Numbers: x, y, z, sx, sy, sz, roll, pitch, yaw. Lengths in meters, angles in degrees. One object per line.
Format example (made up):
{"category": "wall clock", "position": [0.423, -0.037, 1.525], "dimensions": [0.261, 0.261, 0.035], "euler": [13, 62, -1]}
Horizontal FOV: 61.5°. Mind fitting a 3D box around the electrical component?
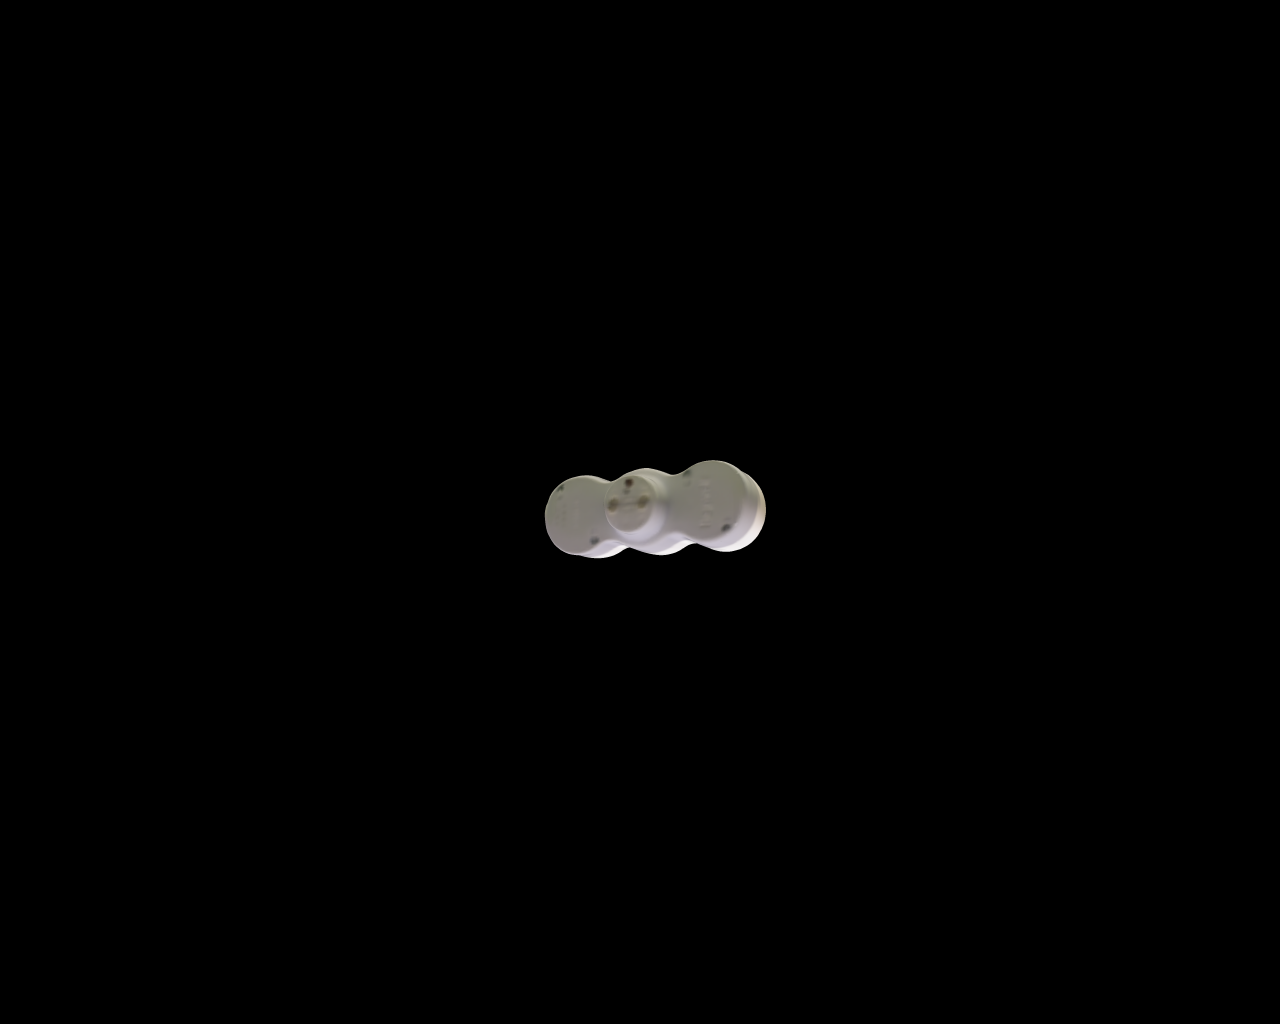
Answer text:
{"category": "electrical component", "position": [0.001, -0.003, 0.650], "dimensions": [0.138, 0.052, 0.073], "euler": [-5, -11, 24]}
